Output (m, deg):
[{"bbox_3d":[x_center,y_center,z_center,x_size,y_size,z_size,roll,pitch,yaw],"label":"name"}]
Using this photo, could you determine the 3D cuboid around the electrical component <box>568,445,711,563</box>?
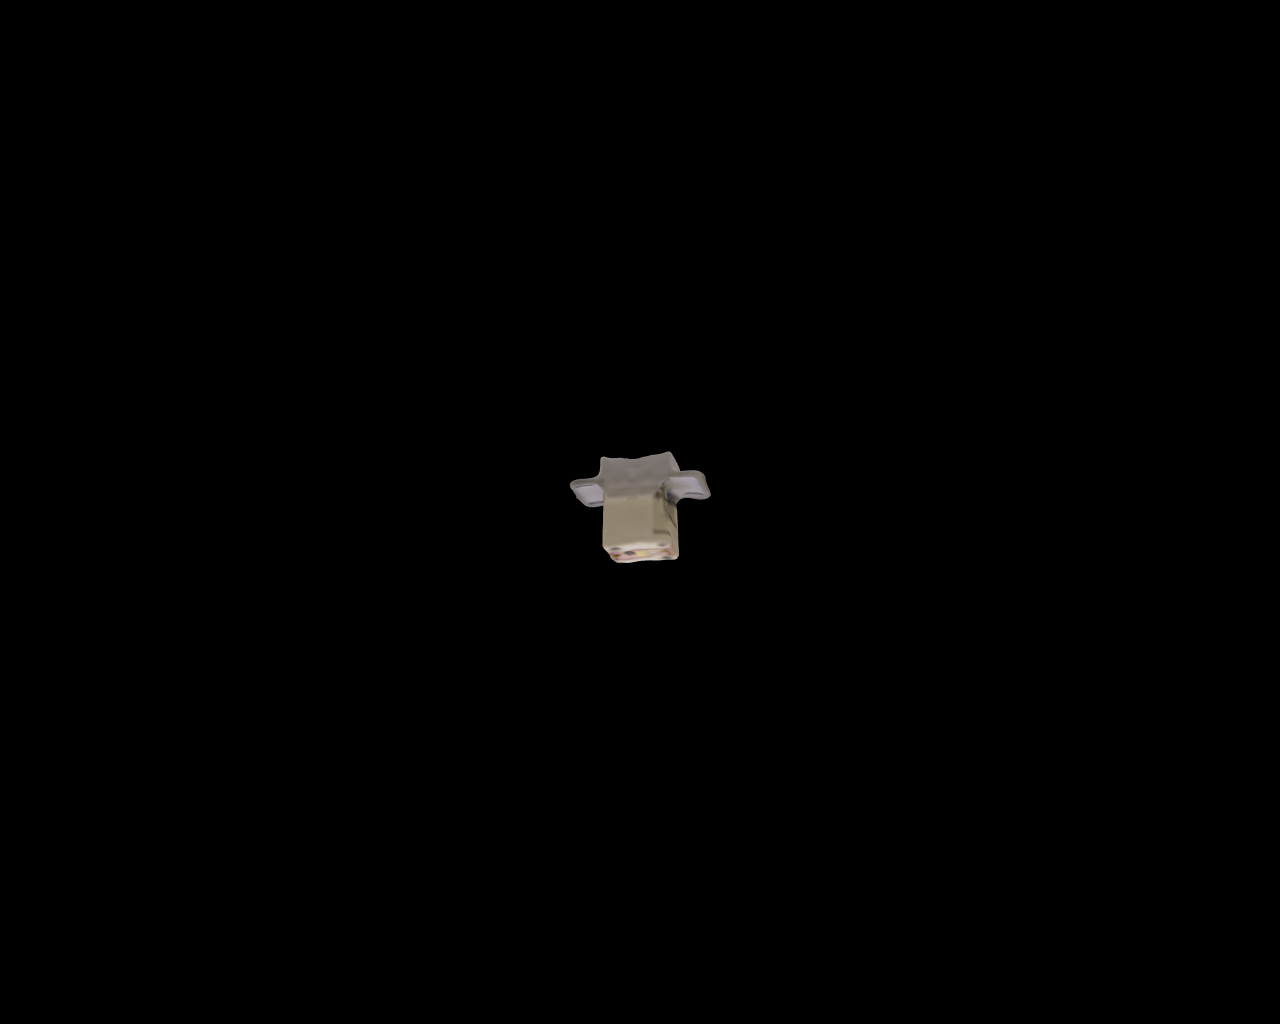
[{"bbox_3d":[0.001,-0.003,0.650,0.081,0.064,0.042,-4,-19,12],"label":"electrical component"}]
